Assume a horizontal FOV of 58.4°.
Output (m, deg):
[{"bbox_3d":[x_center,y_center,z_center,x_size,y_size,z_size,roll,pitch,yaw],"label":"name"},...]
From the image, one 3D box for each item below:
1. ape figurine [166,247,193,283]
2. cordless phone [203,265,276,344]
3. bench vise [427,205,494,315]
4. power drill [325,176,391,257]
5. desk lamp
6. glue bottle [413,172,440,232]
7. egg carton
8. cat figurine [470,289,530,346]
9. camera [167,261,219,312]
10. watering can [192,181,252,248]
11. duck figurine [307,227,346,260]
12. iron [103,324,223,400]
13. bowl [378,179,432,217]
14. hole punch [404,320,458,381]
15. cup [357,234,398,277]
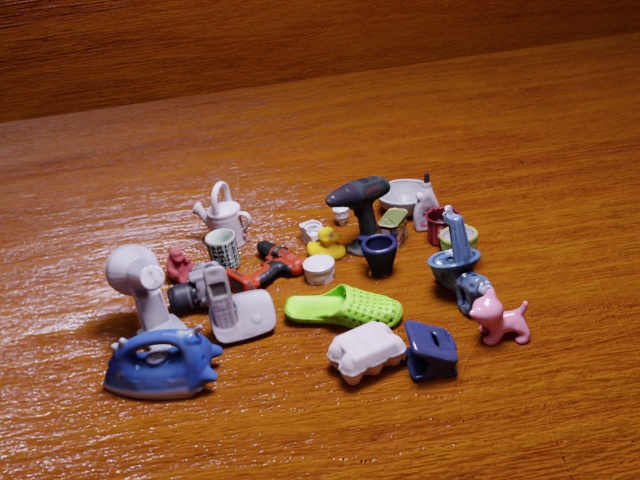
[{"bbox_3d":[-0.382,0.062,1.539,0.075,0.092,0.078,22,42,41],"label":"ape figurine"},{"bbox_3d":[-0.182,0.132,1.279,0.148,0.185,0.094,-15,31,-12],"label":"cordless phone"},{"bbox_3d":[0.327,0.040,1.279,0.122,0.220,0.206,-27,35,-28],"label":"bench vise"},{"bbox_3d":[0.107,-0.068,1.527,0.075,0.209,0.230,18,39,37],"label":"power drill"},{"bbox_3d":[-0.389,0.127,1.310,0.118,0.214,0.202,-28,36,-30],"label":"desk lamp"},{"bbox_3d":[0.295,-0.107,1.583,0.078,0.173,0.037,-12,31,-6],"label":"glue bottle"},{"bbox_3d":[0.094,0.228,1.166,0.150,0.069,0.107,-21,33,-21],"label":"egg carton"},{"bbox_3d":[0.367,0.154,1.178,0.127,0.118,0.067,-6,30,3],"label":"cat figurine"},{"bbox_3d":[-0.308,0.117,1.420,0.137,0.101,0.143,-14,31,-10],"label":"camera"},{"bbox_3d":[-0.283,-0.074,1.645,0.173,0.194,0.101,-7,30,2],"label":"watering can"},{"bbox_3d":[0.014,0.006,1.546,0.104,0.086,0.077,-2,31,11],"label":"duck figurine"},{"bbox_3d":[-0.339,0.241,1.176,0.258,0.142,0.118,-7,30,2],"label":"iron"},{"bbox_3d":[0.252,-0.116,1.706,0.167,0.075,0.167,-6,30,4],"label":"bowl"},{"bbox_3d":[0.221,0.212,1.140,0.101,0.091,0.108,-8,30,0],"label":"hole punch"},{"bbox_3d":[0.141,0.041,1.447,0.117,0.095,0.092,21,41,40],"label":"cup"}]
